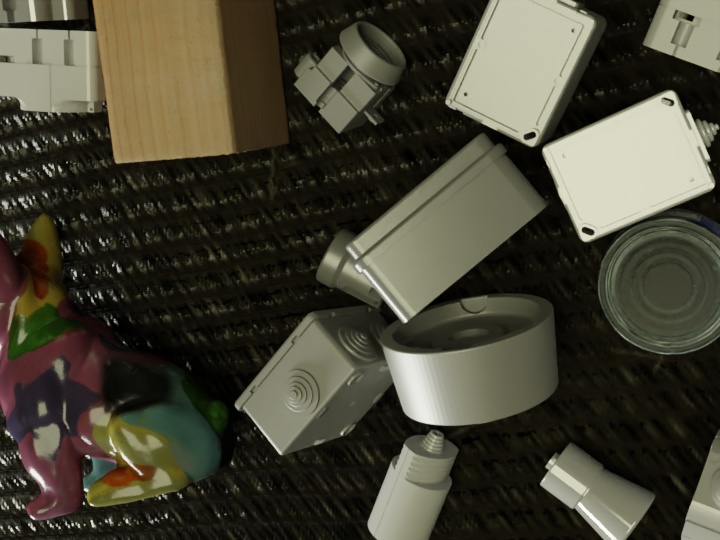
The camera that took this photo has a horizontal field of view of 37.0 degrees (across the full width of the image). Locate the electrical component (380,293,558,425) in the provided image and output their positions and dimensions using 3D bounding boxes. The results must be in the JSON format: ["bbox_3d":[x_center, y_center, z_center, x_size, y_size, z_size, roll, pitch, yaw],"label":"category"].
[{"bbox_3d":[0.071,0.060,0.667,0.108,0.108,0.060,-7,104,22],"label":"electrical component"}]

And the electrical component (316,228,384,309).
[{"bbox_3d":[0.000,0.000,0.717,0.046,0.040,0.040,29,110,7],"label":"electrical component"}]

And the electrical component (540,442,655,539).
[{"bbox_3d":[0.149,0.141,0.688,0.065,0.044,0.044,36,111,16],"label":"electrical component"}]

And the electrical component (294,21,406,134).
[{"bbox_3d":[-0.003,-0.125,0.690,0.066,0.048,0.055,48,120,6],"label":"electrical component"}]

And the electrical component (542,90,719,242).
[{"bbox_3d":[0.164,-0.064,0.633,0.096,0.061,0.061,-24,92,16],"label":"electrical component"}]

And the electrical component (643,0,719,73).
[{"bbox_3d":[0.213,-0.137,0.601,0.089,0.050,0.055,24,109,15],"label":"electrical component"}]

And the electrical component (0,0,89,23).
[{"bbox_3d":[-0.231,-0.203,0.754,0.078,0.058,0.057,3,104,21],"label":"electrical component"}]

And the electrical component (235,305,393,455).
[{"bbox_3d":[-0.020,0.072,0.708,0.048,0.100,0.099,48,113,20],"label":"electrical component"}]

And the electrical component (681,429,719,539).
[{"bbox_3d":[0.226,0.137,0.637,0.051,0.080,0.080,19,107,22],"label":"electrical component"}]

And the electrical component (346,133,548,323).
[{"bbox_3d":[0.051,-0.026,0.656,0.113,0.078,0.057,-40,88,3],"label":"electrical component"}]

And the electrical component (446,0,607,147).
[{"bbox_3d":[0.103,-0.130,0.638,0.062,0.061,0.096,29,110,13],"label":"electrical component"}]

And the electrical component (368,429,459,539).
[{"bbox_3d":[0.039,0.145,0.729,0.043,0.043,0.081,25,108,15],"label":"electrical component"}]

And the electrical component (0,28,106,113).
[{"bbox_3d":[-0.213,-0.142,0.763,0.089,0.050,0.055,6,103,20],"label":"electrical component"}]
